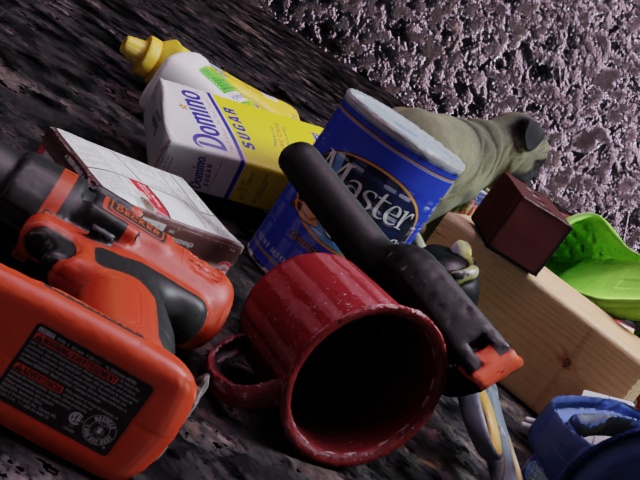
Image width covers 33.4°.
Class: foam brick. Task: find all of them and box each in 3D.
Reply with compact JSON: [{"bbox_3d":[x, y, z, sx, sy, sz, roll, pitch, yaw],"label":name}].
[{"bbox_3d":[0.165,-0.014,0.880,0.053,0.051,0.078,30,15,-12],"label":"foam brick"}]

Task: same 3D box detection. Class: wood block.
[{"bbox_3d":[0.176,0.074,0.909,0.206,0.091,0.090,40,15,23],"label":"wood block"}]

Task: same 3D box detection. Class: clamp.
[{"bbox_3d":[0.049,0.042,0.631,0.210,0.036,0.164,41,-24,53],"label":"clamp"}]

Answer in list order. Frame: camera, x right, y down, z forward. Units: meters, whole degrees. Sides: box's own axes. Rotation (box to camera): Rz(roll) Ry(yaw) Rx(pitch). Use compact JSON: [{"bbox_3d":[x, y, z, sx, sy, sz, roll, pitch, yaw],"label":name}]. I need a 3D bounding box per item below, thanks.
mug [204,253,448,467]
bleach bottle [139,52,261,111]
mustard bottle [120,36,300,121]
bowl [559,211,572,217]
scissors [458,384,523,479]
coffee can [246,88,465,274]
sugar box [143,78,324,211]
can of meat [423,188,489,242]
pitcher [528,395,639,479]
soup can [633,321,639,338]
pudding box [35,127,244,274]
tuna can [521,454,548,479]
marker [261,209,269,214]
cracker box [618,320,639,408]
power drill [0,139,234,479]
[{"bbox_3d":[-0.004,0.060,0.557,0.117,0.093,0.082,-13,29,-20],"label":"mug"},{"bbox_3d":[-0.042,-0.072,0.974,0.251,0.068,0.102,37,13,3],"label":"bleach bottle"},{"bbox_3d":[-0.116,-0.153,1.087,0.191,0.058,0.096,28,9,-25],"label":"mustard bottle"},{"bbox_3d":[0.234,0.039,1.155,0.162,0.055,0.162,4,48,-4],"label":"bowl"},{"bbox_3d":[0.099,0.091,0.670,0.202,0.016,0.096,-97,161,-53],"label":"scissors"},{"bbox_3d":[0.025,-0.025,0.786,0.102,0.140,0.103,32,13,-9],"label":"coffee can"},{"bbox_3d":[-0.051,-0.068,0.858,0.176,0.048,0.093,16,33,-25],"label":"sugar box"},{"bbox_3d":[0.128,-0.016,1.097,0.083,0.102,0.057,14,23,-50],"label":"can of meat"},{"bbox_3d":[0.221,0.155,0.583,0.145,0.149,0.242,-9,-10,35],"label":"pitcher"},{"bbox_3d":[0.337,0.099,0.944,0.102,0.068,0.068,33,13,-14],"label":"soup can"},{"bbox_3d":[-0.113,-0.019,0.655,0.113,0.039,0.090,23,15,-46],"label":"pudding box"},{"bbox_3d":[0.161,0.167,0.661,0.086,0.034,0.086,32,13,-9],"label":"tuna can"},{"bbox_3d":[-0.006,0.001,0.887,0.121,0.020,0.020,41,15,30],"label":"marker"},{"bbox_3d":[0.322,0.151,1.031,0.213,0.072,0.164,27,17,-33],"label":"cracker box"},{"bbox_3d":[-0.119,0.015,0.474,0.184,0.057,0.187,31,13,-14],"label":"power drill"}]
